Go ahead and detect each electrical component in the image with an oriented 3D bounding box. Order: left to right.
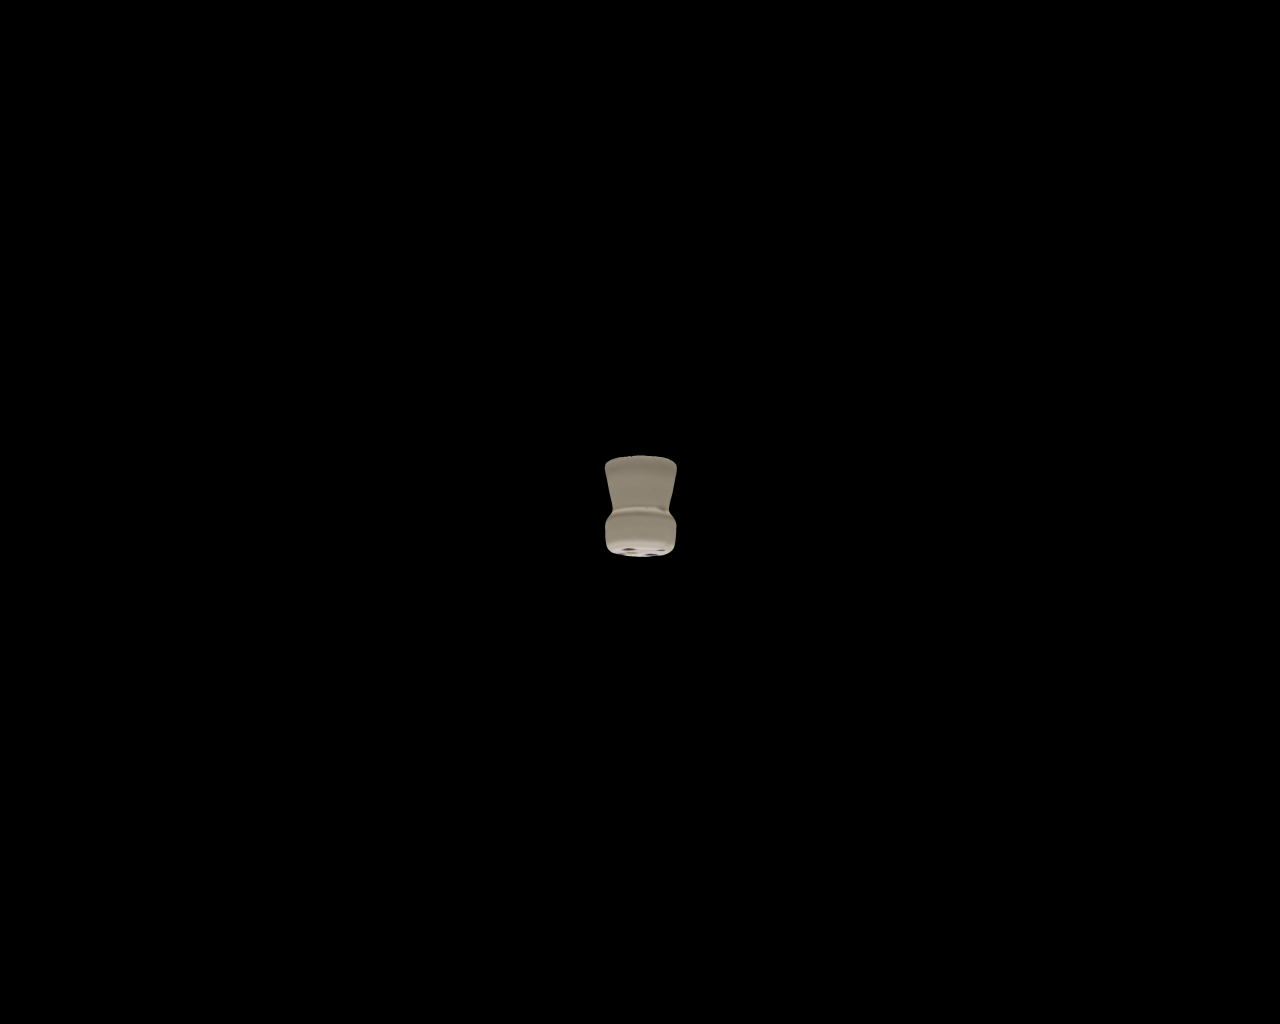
[{"bbox_3d":[0.001,-0.003,0.650,0.045,0.055,0.045,0,-11,0],"label":"electrical component"}]
